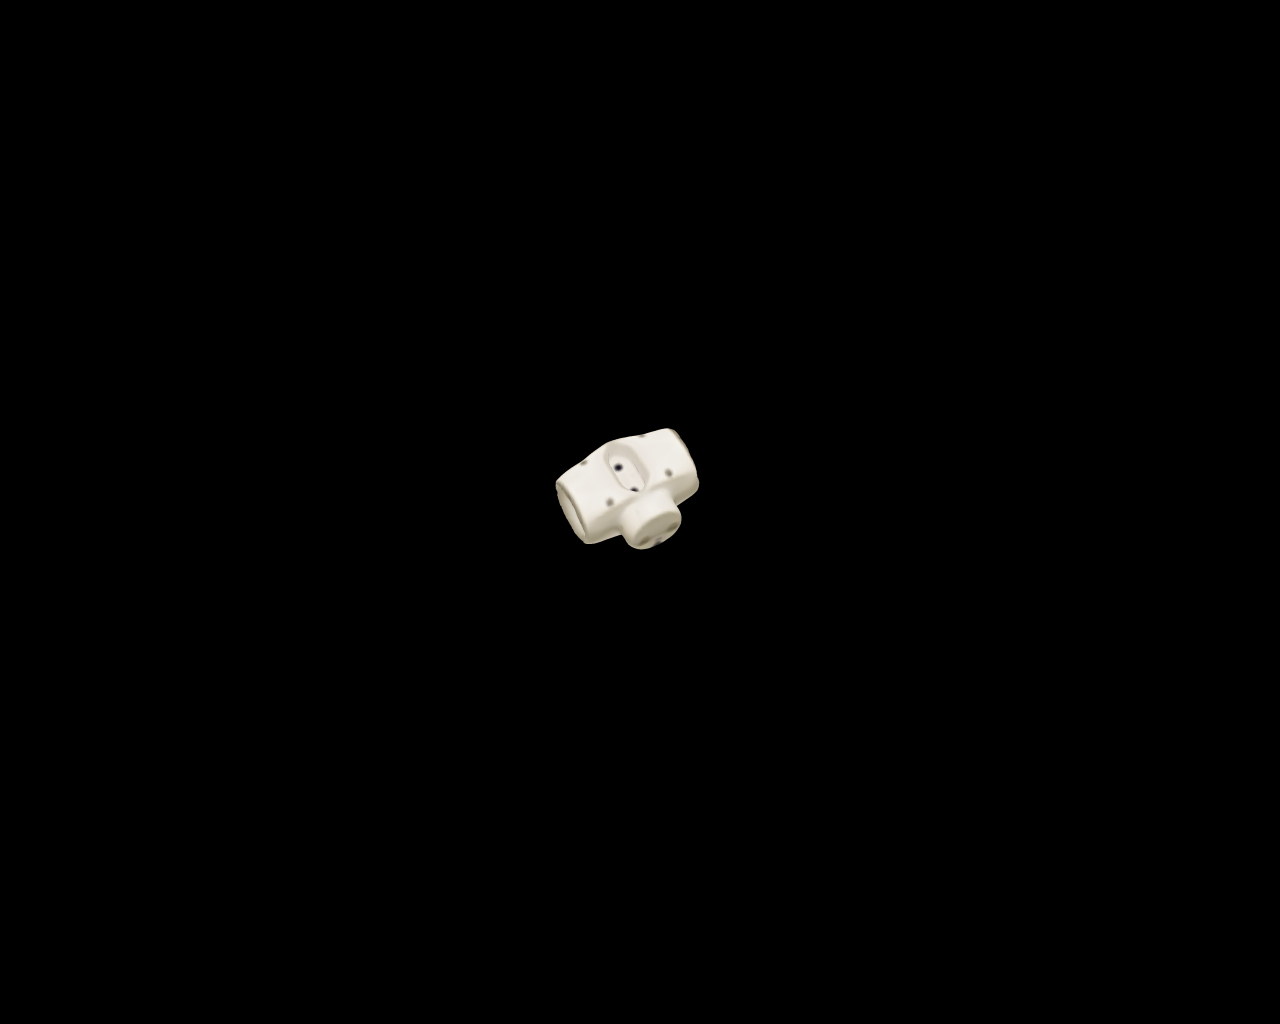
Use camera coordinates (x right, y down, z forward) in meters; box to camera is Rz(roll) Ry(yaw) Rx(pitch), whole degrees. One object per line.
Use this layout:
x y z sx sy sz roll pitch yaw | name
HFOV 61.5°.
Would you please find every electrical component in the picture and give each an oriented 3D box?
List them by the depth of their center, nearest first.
0.001 -0.003 0.650 0.077 0.079 0.043 -25 -27 -14 | electrical component
